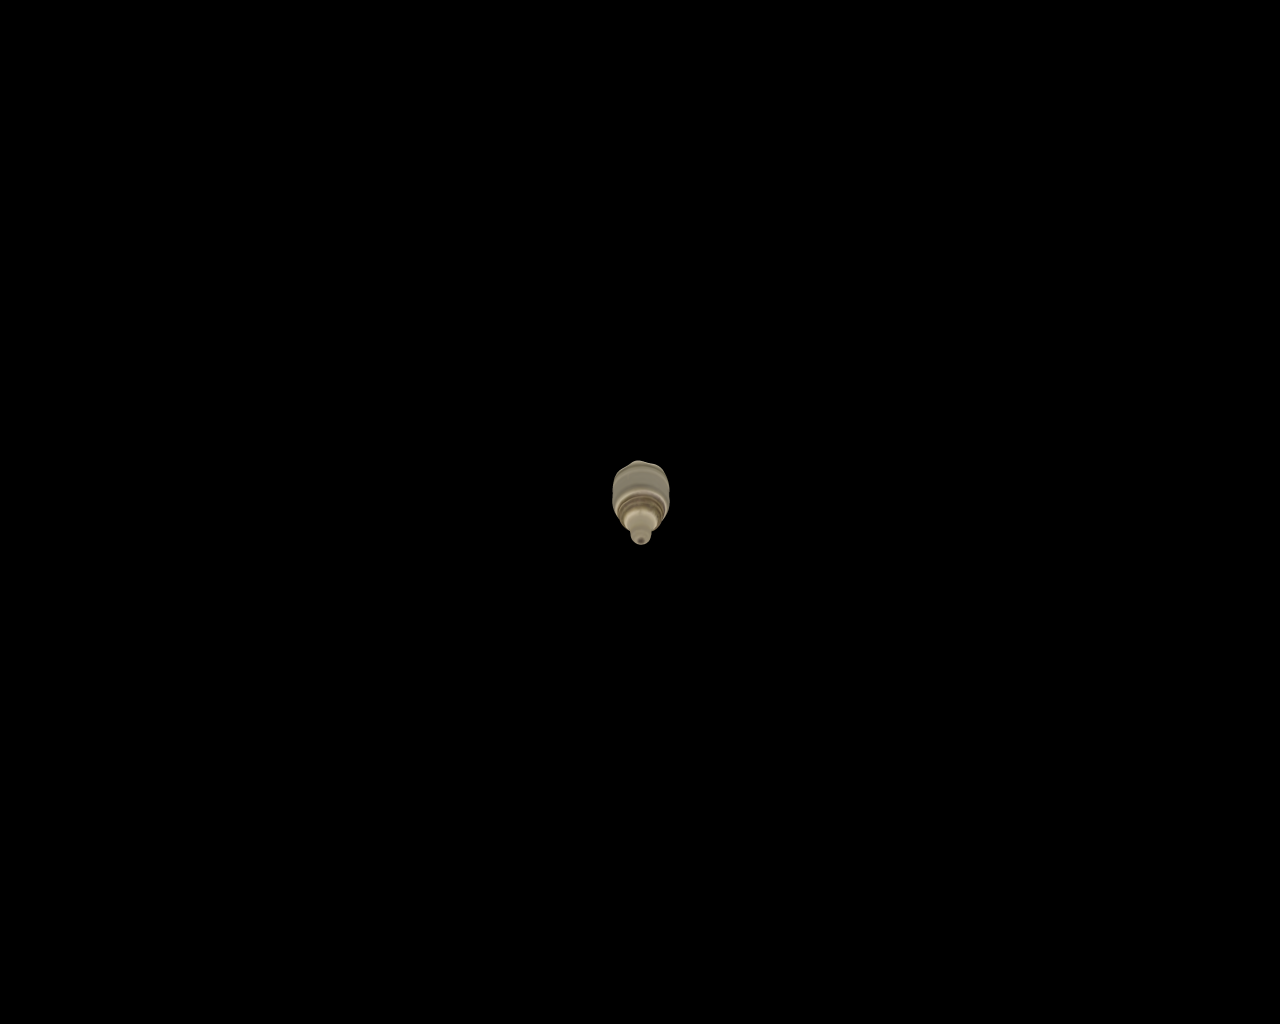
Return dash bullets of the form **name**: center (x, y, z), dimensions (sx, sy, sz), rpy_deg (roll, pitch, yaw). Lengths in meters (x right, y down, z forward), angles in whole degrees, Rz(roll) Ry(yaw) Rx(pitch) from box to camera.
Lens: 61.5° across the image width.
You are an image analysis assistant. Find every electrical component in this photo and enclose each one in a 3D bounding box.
- **electrical component**: center (0.001, -0.003, 0.650), dimensions (0.035, 0.035, 0.061), rpy_deg (0, 40, 0)
